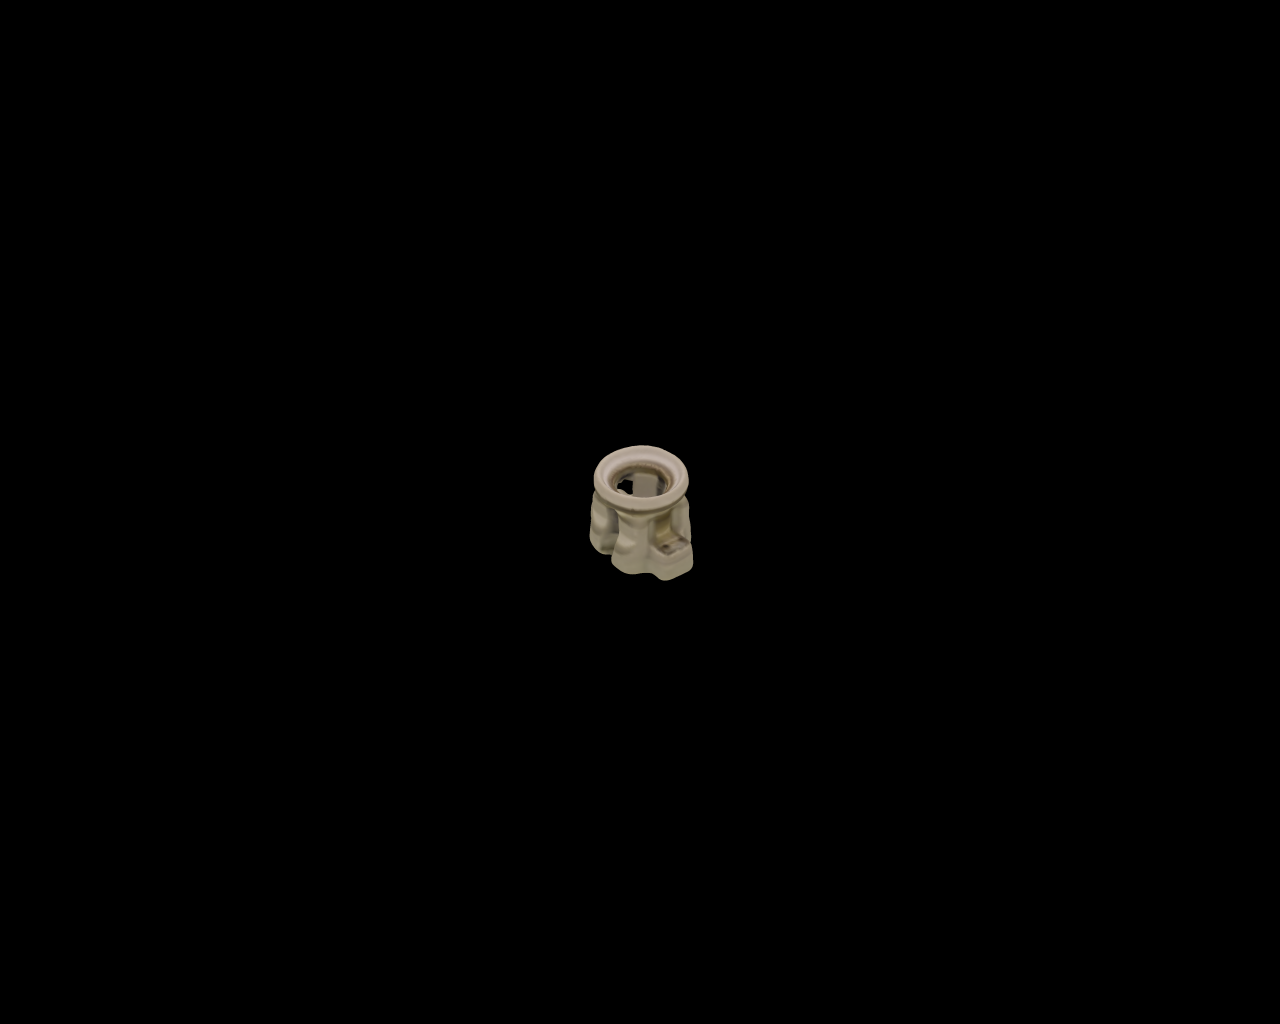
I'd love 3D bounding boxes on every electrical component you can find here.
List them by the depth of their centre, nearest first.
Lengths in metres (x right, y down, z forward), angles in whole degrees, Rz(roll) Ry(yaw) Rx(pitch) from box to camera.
[{"bbox_3d":[0.001,-0.003,0.650,0.058,0.056,0.078,-25,45,-28],"label":"electrical component"}]
